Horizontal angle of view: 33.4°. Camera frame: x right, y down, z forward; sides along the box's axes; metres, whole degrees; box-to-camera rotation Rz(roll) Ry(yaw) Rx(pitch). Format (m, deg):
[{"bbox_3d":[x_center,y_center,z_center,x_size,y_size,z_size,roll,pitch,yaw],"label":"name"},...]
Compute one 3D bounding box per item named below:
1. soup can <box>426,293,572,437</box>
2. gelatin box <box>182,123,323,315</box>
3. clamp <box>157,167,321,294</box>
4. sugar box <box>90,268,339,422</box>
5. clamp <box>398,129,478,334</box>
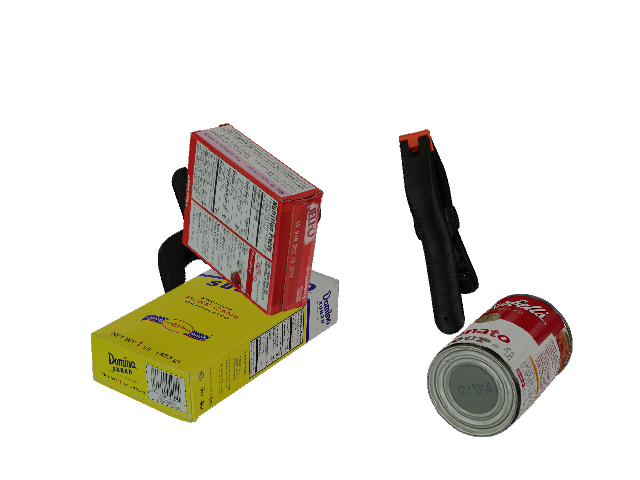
[{"bbox_3d":[0.124,0.085,0.734,0.069,0.068,0.102,0,16,33],"label":"soup can"},{"bbox_3d":[-0.039,-0.012,0.585,0.030,0.073,0.089,-18,40,-36],"label":"gelatin box"},{"bbox_3d":[-0.111,-0.002,1.066,0.165,0.036,0.209,19,39,15],"label":"clamp"},{"bbox_3d":[-0.072,0.063,0.780,0.093,0.048,0.175,18,32,29],"label":"sugar box"},{"bbox_3d":[0.100,-0.006,0.915,0.039,0.171,0.120,-17,20,14],"label":"clamp"}]
